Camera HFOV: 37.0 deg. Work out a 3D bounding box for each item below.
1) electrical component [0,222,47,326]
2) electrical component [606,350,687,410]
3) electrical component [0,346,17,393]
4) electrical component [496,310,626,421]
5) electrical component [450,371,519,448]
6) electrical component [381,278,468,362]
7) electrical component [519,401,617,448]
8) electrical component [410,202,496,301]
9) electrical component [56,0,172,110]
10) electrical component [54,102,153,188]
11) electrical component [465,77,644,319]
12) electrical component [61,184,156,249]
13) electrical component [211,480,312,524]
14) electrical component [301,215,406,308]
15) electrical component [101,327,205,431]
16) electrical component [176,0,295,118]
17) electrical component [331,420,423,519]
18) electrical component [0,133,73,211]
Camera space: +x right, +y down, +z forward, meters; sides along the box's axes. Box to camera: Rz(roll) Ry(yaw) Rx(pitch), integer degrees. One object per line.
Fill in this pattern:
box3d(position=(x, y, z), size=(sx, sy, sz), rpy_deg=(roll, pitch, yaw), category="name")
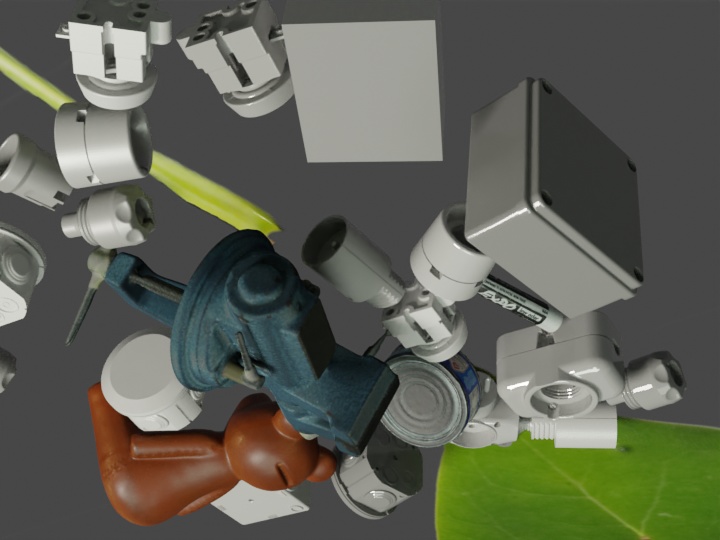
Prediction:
box3d(position=(-0.282, 0.002, 0.812), size=(0.080, 0.051, 0.080), rpy_deg=(3, 141, 3), category="electrical component")
box3d(position=(0.229, 0.093, 0.872), size=(0.062, 0.043, 0.043), rpy_deg=(-25, 132, 35), category="electrical component")
box3d(position=(-0.328, 0.077, 0.917), size=(0.043, 0.043, 0.062), rpy_deg=(-24, 132, 32), category="electrical component")
box3d(position=(0.158, 0.079, 0.849), size=(0.095, 0.059, 0.053), rpy_deg=(-18, 136, 26), category="electrical component")
box3d(position=(0.096, 0.112, 0.910), size=(0.077, 0.044, 0.079), rpy_deg=(3, 141, 3), category="electrical component")
box3d(position=(0.051, 0.038, 0.823), size=(0.066, 0.048, 0.055), rpy_deg=(-18, 129, 28), category="electrical component")
box3d(position=(0.178, 0.131, 0.925), size=(0.081, 0.043, 0.043), rpy_deg=(0, 141, 7), category="electrical component")
box3d(position=(0.069, -0.014, 0.749), size=(0.055, 0.055, 0.047), rpy_deg=(17, 136, -14), category="electrical component")
box3d(position=(-0.145, -0.129, 0.638), size=(0.066, 0.048, 0.055), rpy_deg=(7, 134, -2), category="electrical component")
box3d(position=(-0.163, -0.082, 0.692), size=(0.047, 0.055, 0.055), rpy_deg=(-5, 140, 6), category="electrical component")
box3d(position=(0.120, -0.044, 0.663), size=(0.109, 0.108, 0.056), rpy_deg=(34, 136, -31), category="electrical component")
box3d(position=(-0.180, -0.036, 0.759), size=(0.062, 0.043, 0.043), rpy_deg=(-9, 139, 18), category="electrical component")
box3d(position=(-0.103, 0.203, 1.042), size=(0.100, 0.048, 0.099), rpy_deg=(-19, 136, 27), category="electrical component")
box3d(position=(0.000, 0.000, 0.783), size=(0.043, 0.043, 0.081), rpy_deg=(-24, 133, 31), category="electrical component")
box3d(position=(-0.168, 0.092, 0.888), size=(0.080, 0.080, 0.051), rpy_deg=(-6, 145, 14), category="electrical component")
box3d(position=(-0.067, -0.124, 0.635), size=(0.066, 0.048, 0.055), rpy_deg=(-13, 130, 21), category="electrical component")
box3d(position=(0.016, 0.181, 0.978), size=(0.080, 0.080, 0.051), rpy_deg=(30, 130, -28), category="electrical component")
box3d(position=(-0.222, -0.065, 0.732), size=(0.040, 0.040, 0.046), rpy_deg=(-29, 136, 35), category="electrical component")
